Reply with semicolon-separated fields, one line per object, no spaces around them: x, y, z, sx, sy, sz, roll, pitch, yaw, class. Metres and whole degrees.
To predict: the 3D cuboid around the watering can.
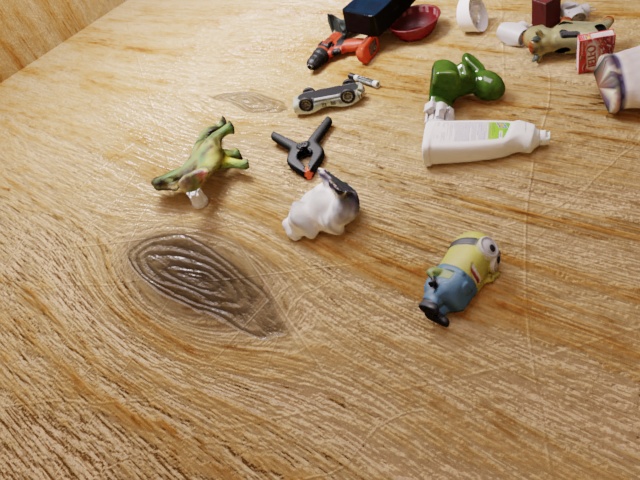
0.691;-0.368;1.070;0.224;0.102;0.356;-5;47;18;watering can

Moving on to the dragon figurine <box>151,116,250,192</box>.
-0.323;-0.208;1.313;0.244;0.120;0.415;-29;27;-13;dragon figurine

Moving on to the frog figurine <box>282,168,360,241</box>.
0.003;-0.054;1.069;0.139;0.122;0.157;46;111;36;frog figurine
